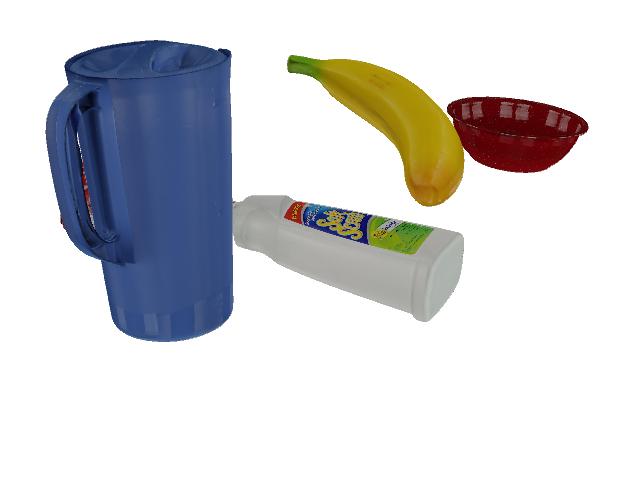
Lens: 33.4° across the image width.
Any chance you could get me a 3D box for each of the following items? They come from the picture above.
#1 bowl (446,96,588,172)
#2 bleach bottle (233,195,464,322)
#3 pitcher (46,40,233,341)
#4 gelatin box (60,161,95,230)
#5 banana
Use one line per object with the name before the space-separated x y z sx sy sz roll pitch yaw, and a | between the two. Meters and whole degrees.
bowl | 0.222 -0.119 1.229 0.162 0.055 0.162 5 23 -2
bleach bottle | 0.006 0.004 1.036 0.251 0.068 0.102 14 28 22
pitcher | -0.141 -0.038 0.893 0.149 0.243 0.145 -6 23 -9
gelatin box | -0.223 -0.049 1.096 0.089 0.073 0.030 -4 -41 -12
banana | 0.046 -0.071 0.666 0.069 0.037 0.198 -13 34 -21
